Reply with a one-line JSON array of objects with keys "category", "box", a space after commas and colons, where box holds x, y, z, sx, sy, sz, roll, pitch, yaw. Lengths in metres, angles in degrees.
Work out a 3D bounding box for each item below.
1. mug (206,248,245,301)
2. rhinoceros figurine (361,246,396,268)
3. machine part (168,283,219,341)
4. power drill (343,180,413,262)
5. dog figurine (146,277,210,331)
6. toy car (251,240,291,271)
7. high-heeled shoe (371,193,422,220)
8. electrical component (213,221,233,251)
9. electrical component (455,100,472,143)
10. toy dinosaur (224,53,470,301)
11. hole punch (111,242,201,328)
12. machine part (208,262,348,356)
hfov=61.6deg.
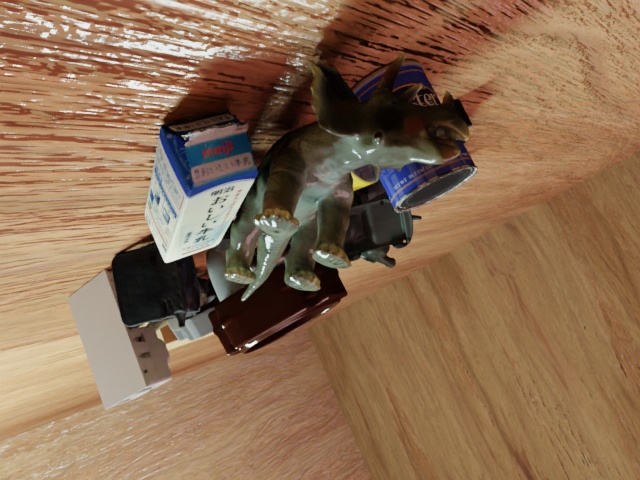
[{"category": "mug", "box": [-0.145, 0.050, 0.927, 0.109, 0.107, 0.081, -38, 167, 31]}, {"category": "rhinoceros figurine", "box": [0.075, 0.004, 1.063, 0.112, 0.073, 0.190, 10, -178, -32]}, {"category": "machine part", "box": [-0.230, 0.141, 1.113, 0.179, 0.056, 0.179, -24, -164, 7]}, {"category": "power drill", "box": [0.063, -0.061, 0.758, 0.232, 0.207, 0.085, -16, 122, -4]}, {"category": "dog figurine", "box": [-0.241, 0.082, 0.952, 0.172, 0.121, 0.190, -27, -178, 25]}, {"category": "toy car", "box": [-0.070, -0.007, 0.863, 0.089, 0.053, 0.202, -27, -163, 8]}, {"category": "high-heeled shoe", "box": [0.098, -0.066, 1.076, 0.145, 0.086, 0.248, 5, 171, 41]}, {"category": "electrical component", "box": [-0.147, -0.011, 0.772, 0.102, 0.078, 0.045, -14, 142, -56]}, {"category": "electrical component", "box": [0.188, -0.160, 0.830, 0.075, 0.048, 0.119, -26, 168, 6]}, {"category": "toy dinosaur", "box": [-0.024, -0.054, 0.590, 0.131, 0.192, 0.405, 23, 156, -20]}, {"category": "hole punch", "box": [-0.224, 0.062, 0.785, 0.116, 0.142, 0.092, -14, 170, 20]}, {"category": "machine part", "box": [-0.064, 0.108, 0.888, 0.201, 0.087, 0.201, -33, 168, 11]}]
